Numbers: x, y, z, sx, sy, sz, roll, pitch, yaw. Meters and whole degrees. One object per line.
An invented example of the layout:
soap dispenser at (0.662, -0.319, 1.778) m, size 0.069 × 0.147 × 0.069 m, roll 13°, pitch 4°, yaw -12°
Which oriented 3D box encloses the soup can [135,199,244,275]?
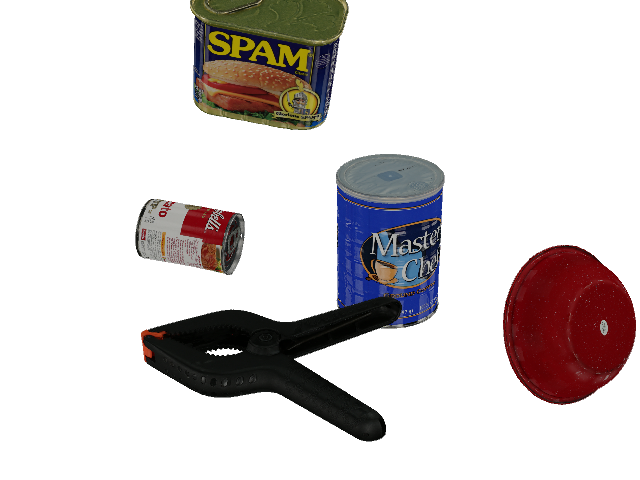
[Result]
soup can at (-0.141, -0.005, 1.156) m, size 0.102 × 0.068 × 0.068 m, roll 10°, pitch 2°, yaw 12°

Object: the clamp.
clamp at (-0.036, 0.086, 0.848) m, size 0.210 × 0.036 × 0.164 m, roll 7°, pitch 31°, yaw 13°

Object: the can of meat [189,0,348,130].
can of meat at (-0.037, -0.127, 0.728) m, size 0.102 × 0.057 × 0.084 m, roll 12°, pitch -42°, yaw 2°

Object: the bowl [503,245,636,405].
bowl at (0.260, 0.085, 1.057) m, size 0.161 × 0.162 × 0.055 m, roll 0°, pitch -1°, yaw -30°

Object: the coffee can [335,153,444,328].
coffee can at (0.066, 0.000, 1.037) m, size 0.103 × 0.140 × 0.103 m, roll -1°, pitch 27°, yaw 0°
